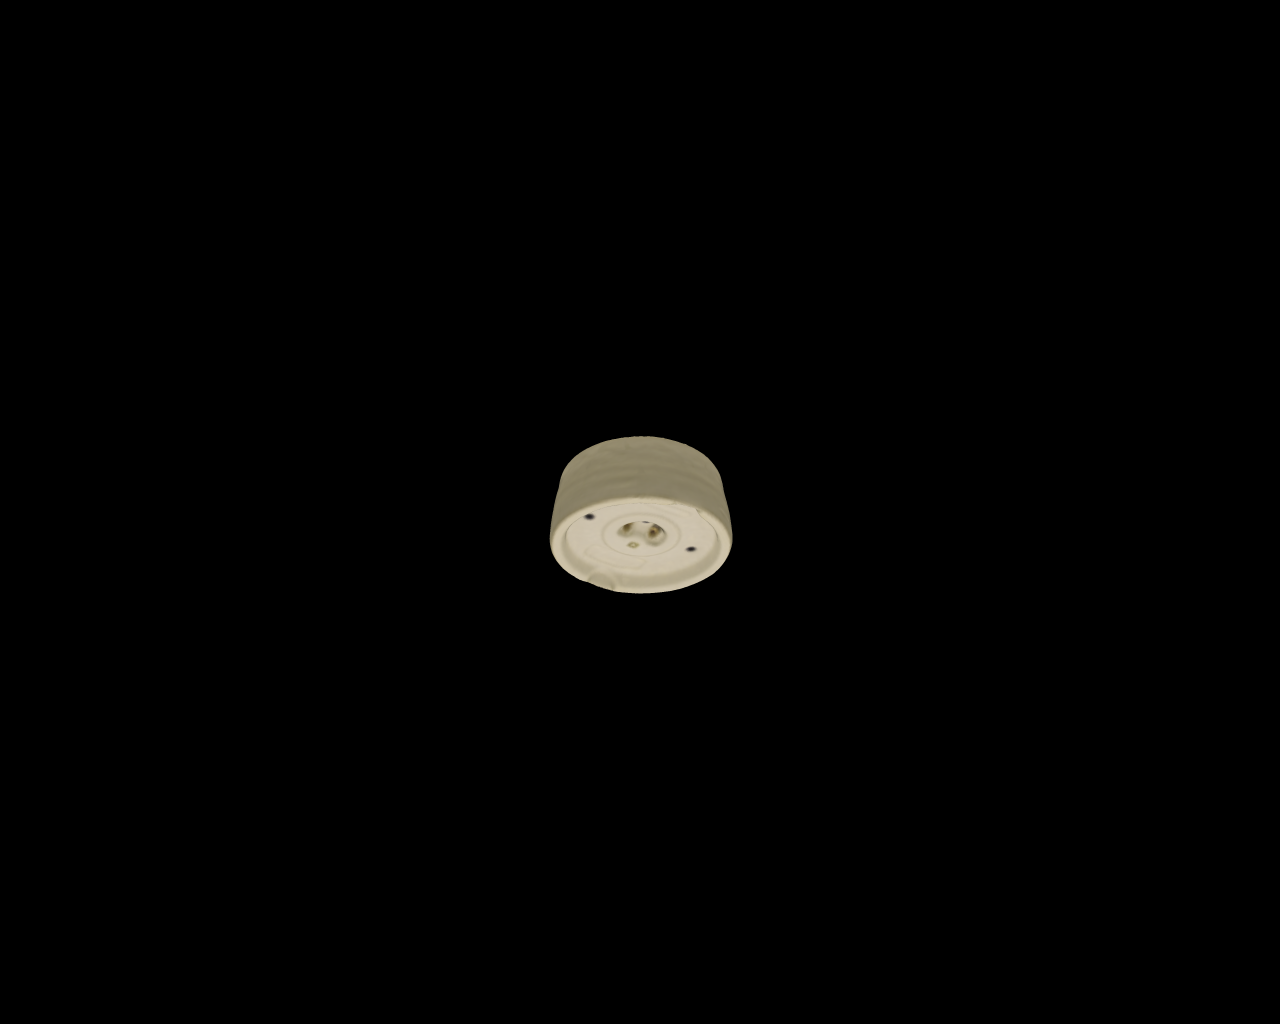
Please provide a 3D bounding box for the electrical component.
[{"bbox_3d":[0.001,-0.003,0.650,0.108,0.060,0.108,0,-34,0],"label":"electrical component"}]
